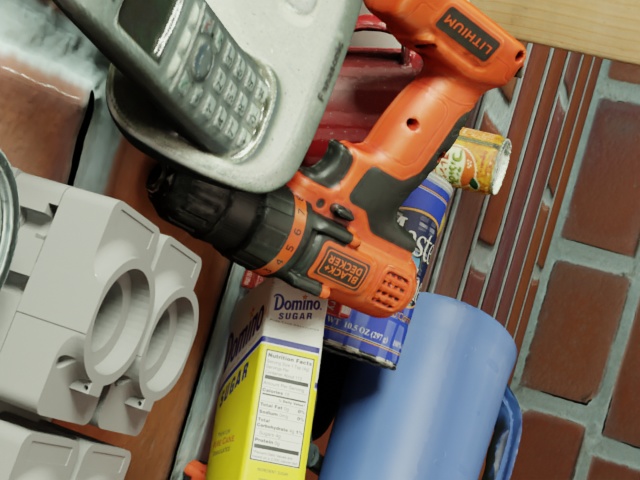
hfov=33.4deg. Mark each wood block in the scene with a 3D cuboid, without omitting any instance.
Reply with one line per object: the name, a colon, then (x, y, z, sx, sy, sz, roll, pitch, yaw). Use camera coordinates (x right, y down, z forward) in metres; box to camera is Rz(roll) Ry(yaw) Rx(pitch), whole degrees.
wood block: (0.207, -0.230, 0.946, 0.090, 0.206, 0.090, -54, 154, -47)

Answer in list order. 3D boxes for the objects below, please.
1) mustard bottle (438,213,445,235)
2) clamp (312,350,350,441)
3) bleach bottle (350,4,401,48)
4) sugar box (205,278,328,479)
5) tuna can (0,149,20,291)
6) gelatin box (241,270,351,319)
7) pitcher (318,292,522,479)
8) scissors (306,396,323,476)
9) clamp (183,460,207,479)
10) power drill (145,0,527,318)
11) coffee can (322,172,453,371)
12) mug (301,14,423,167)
mustard bottle: (0.072, 0.005, 0.986, 0.096, 0.058, 0.191, 88, 24, -45)
clamp: (-0.020, 0.144, 0.860, 0.209, 0.036, 0.165, -29, 134, -61)
bleach bottle: (0.049, -0.137, 0.789, 0.251, 0.068, 0.102, 81, 30, -58)
sugar box: (-0.038, 0.117, 0.655, 0.093, 0.048, 0.176, 140, -41, -63)
tuna can: (-0.141, -0.001, 0.364, 0.086, 0.034, 0.086, 16, 90, -73)
gelatin box: (-0.005, 0.001, 0.719, 0.030, 0.073, 0.089, 27, 80, -72)
pitcher: (0.073, 0.177, 0.836, 0.145, 0.149, 0.242, 81, 25, -55)
scissors: (-0.007, 0.147, 0.822, 0.201, 0.016, 0.096, 22, 85, -69)
clamp: (-0.062, 0.218, 0.761, 0.120, 0.039, 0.171, -38, 138, -47)
power drill: (0.016, -0.059, 0.591, 0.184, 0.057, 0.188, 26, 100, -38)
coffee can: (0.028, 0.013, 0.782, 0.102, 0.103, 0.140, 41, 66, -71)
mug: (0.027, -0.092, 0.684, 0.117, 0.081, 0.093, 92, 0, -47)
